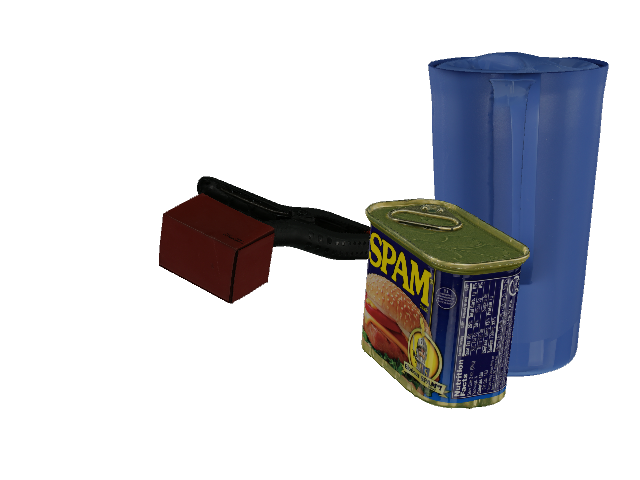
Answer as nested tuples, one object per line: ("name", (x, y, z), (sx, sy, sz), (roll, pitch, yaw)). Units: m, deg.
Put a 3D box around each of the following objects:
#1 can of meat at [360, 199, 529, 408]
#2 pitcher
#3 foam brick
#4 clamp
("can of meat", (0.063, 0.032, 0.577), (0.057, 0.084, 0.102), (-6, 22, -24))
("pitcher", (0.147, -0.020, 0.821), (0.149, 0.243, 0.145), (-11, 17, -32))
("foam brick", (-0.084, 0.006, 0.861), (0.078, 0.051, 0.052), (26, 34, 26))
("clamp", (-0.028, -0.011, 1.136), (0.209, 0.036, 0.164), (14, 20, -13))
